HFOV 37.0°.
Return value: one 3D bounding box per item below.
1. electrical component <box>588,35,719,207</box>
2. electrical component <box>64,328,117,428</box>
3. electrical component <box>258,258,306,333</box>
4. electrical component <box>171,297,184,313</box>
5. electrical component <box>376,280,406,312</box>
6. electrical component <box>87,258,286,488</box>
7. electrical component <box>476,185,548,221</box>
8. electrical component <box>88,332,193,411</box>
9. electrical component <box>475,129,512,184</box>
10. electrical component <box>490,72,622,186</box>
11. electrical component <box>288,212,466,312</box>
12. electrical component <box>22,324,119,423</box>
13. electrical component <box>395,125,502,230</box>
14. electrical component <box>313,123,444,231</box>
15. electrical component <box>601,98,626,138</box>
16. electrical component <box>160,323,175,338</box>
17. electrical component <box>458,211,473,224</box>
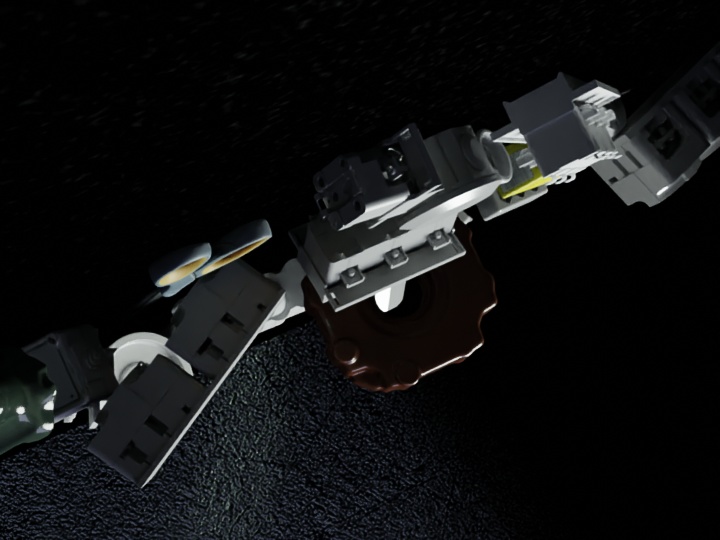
[{"bbox_3d":[0.270,-0.125,0.881,0.150,0.061,0.089,-43,180,-12],"label":"electrical component"},{"bbox_3d":[-0.252,0.100,0.963,0.063,0.078,0.121,-1,169,-16],"label":"electrical component"},{"bbox_3d":[-0.090,0.028,1.128,0.138,0.052,0.074,-28,175,40],"label":"electrical component"},{"bbox_3d":[-0.144,0.051,1.004,0.048,0.062,0.048,-25,177,-2],"label":"electrical component"},{"bbox_3d":[0.000,0.000,1.050,0.099,0.064,0.099,2,-155,-1],"label":"electrical component"},{"bbox_3d":[-0.142,0.079,0.876,0.186,0.060,0.105,-54,-179,-9],"label":"electrical component"},{"bbox_3d":[0.149,-0.084,1.153,0.066,0.047,0.077,-24,176,-22],"label":"electrical component"},{"bbox_3d":[-0.235,0.122,1.122,0.108,0.108,0.060,-22,-178,-36],"label":"electrical component"},{"bbox_3d":[0.081,-0.076,0.819,0.055,0.045,0.045,-27,176,32],"label":"electrical component"},{"bbox_3d":[0.149,-0.100,0.774,0.079,0.063,0.121,-26,176,21],"label":"electrical component"},{"bbox_3d":[0.016,-0.029,0.856,0.121,0.078,0.063,-23,157,-20],"label":"electrical component"},{"bbox_3d":[-0.239,0.085,0.856,0.096,0.061,0.061,-26,176,19],"label":"electrical component"},{"bbox_3d":[0.056,-0.064,0.762,0.080,0.051,0.080,-25,177,-2],"label":"electrical component"},{"bbox_3d":[0.009,-0.054,0.671,0.064,0.042,0.081,-21,174,-35],"label":"electrical component"},{"bbox_3d":[0.178,-0.118,0.861,0.045,0.045,0.055,-22,175,-43],"label":"electrical component"},{"bbox_3d":[-0.186,0.067,1.145,0.044,0.044,0.065,-23,171,-27],"label":"electrical component"},{"bbox_3d":[0.071,-0.039,1.142,0.063,0.079,0.121,-47,-179,-12],"label":"electrical component"}]
